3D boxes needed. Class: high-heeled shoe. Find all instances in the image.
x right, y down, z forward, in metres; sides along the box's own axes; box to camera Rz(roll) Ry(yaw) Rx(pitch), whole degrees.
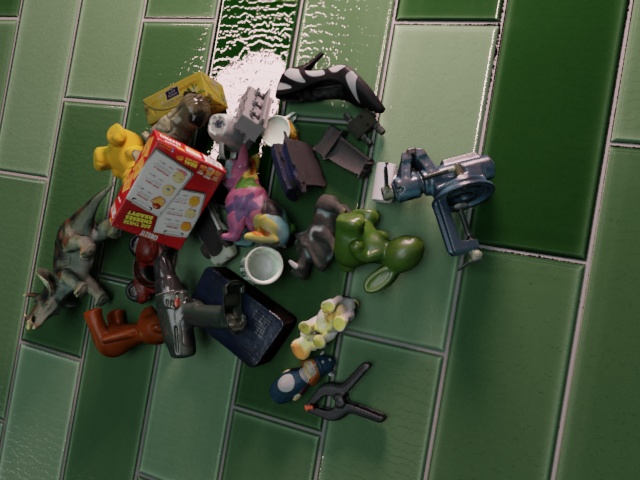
[{"bbox_3d":[0.013,-0.303,1.143,0.145,0.086,0.249,-46,62,5],"label":"high-heeled shoe"}]

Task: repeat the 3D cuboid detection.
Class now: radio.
[{"bbox_3d":[-0.179,0.168,1.188,0.230,0.073,0.131,33,99,21],"label":"radio"}]

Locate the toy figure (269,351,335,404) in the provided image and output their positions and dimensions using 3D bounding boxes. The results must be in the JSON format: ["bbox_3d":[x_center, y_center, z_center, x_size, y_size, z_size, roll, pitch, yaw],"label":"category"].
[{"bbox_3d":[-0.036,0.290,1.132,0.154,0.058,0.064,-37,86,13],"label":"toy figure"}]

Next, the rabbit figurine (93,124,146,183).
[{"bbox_3d":[-0.438,-0.162,1.266,0.122,0.162,0.173,-44,51,10],"label":"rabbit figurine"}]

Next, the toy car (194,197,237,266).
[{"bbox_3d":[-0.258,-0.036,1.243,0.073,0.056,0.202,-34,74,22],"label":"toy car"}]

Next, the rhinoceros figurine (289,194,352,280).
[{"bbox_3d":[-0.002,-0.003,1.134,0.112,0.073,0.190,23,94,19],"label":"rhinoceros figurine"}]

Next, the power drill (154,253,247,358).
[{"bbox_3d":[-0.263,0.132,1.143,0.207,0.086,0.232,-8,84,18],"label":"power drill"}]

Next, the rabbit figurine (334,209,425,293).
[{"bbox_3d":[0.116,0.026,1.061,0.170,0.121,0.159,14,98,24],"label":"rabbit figurine"}]

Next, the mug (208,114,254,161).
[{"bbox_3d":[-0.209,-0.234,1.212,0.081,0.107,0.109,16,90,22],"label":"mug"}]

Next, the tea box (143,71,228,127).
[{"bbox_3d":[-0.316,-0.318,1.263,0.170,0.098,0.068,-20,79,17],"label":"tea box"}]

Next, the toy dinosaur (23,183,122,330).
[{"bbox_3d":[-0.598,0.029,1.312,0.192,0.131,0.404,23,97,23],"label":"toy dinosaur"}]

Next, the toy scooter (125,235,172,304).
[{"bbox_3d":[-0.388,0.066,1.273,0.135,0.075,0.183,9,92,21],"label":"toy scooter"}]

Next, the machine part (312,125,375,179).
[{"bbox_3d":[0.054,-0.185,1.146,0.139,0.039,0.084,41,95,20],"label":"machine part"}]

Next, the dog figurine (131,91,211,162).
[{"bbox_3d":[-0.319,-0.219,1.180,0.190,0.121,0.172,-33,53,41],"label":"dog figurine"}]

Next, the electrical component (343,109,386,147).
[{"bbox_3d":[0.092,-0.246,1.144,0.063,0.021,0.094,-42,72,12],"label":"electrical component"}]

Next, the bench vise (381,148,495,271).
[{"bbox_3d":[0.235,-0.066,1.007,0.224,0.128,0.240,-10,69,-8],"label":"bench vise"}]

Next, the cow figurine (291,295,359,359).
[{"bbox_3d":[0.009,0.178,1.114,0.068,0.098,0.167,50,122,11],"label":"cow figurine"}]

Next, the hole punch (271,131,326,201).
[{"bbox_3d":[-0.061,-0.148,1.150,0.092,0.115,0.142,-21,78,26],"label":"hole punch"}]

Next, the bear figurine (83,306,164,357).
[{"bbox_3d":[-0.432,0.197,1.257,0.196,0.120,0.132,-24,74,15],"label":"bear figurine"}]

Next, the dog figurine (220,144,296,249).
[{"bbox_3d":[-0.140,-0.095,1.177,0.192,0.108,0.219,2,84,22],"label":"dog figurine"}]
